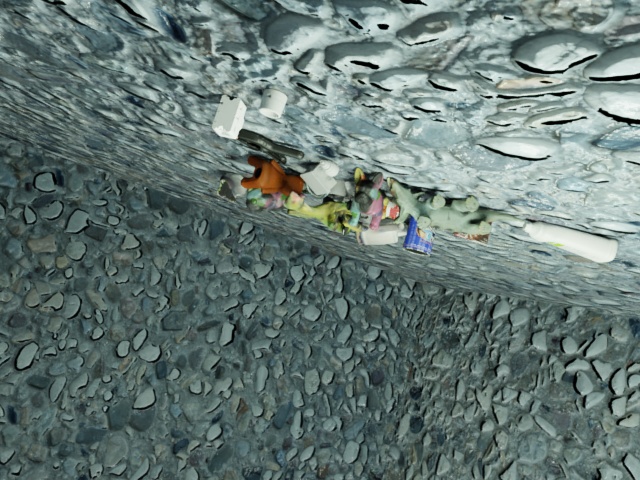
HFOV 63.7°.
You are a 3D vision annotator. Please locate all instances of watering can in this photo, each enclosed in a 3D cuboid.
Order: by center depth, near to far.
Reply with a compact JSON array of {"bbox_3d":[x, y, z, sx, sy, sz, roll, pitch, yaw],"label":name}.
[{"bbox_3d":[0.244,-0.038,2.029,0.224,0.104,0.346,-5,174,11],"label":"watering can"}]

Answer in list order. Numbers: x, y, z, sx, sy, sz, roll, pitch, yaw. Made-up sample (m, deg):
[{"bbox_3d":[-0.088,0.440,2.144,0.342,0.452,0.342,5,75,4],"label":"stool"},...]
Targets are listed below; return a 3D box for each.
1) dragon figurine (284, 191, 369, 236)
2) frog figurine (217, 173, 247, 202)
[{"bbox_3d":[0.005,-0.090,1.785,0.243,0.123,0.406,13,173,24],"label":"dragon figurine"},{"bbox_3d":[-0.336,-0.229,2.137,0.137,0.121,0.161,-1,-161,38],"label":"frog figurine"}]
